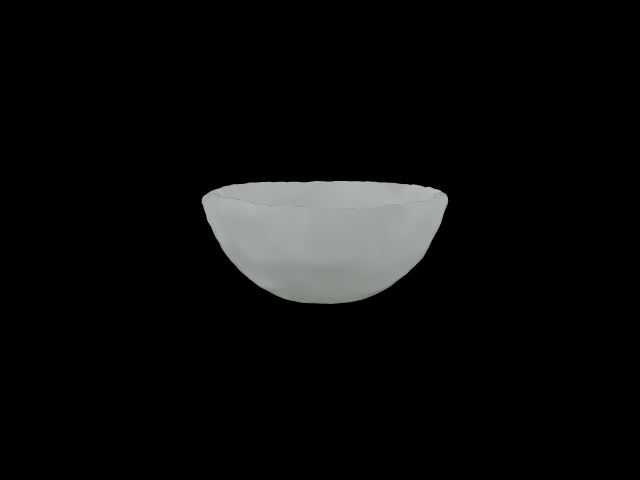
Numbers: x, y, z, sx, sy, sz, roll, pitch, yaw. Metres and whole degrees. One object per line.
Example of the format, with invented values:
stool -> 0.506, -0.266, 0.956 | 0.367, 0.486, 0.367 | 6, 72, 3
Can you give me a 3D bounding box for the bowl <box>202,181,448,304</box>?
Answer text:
bowl -> 0.004, 0.001, 0.400 | 0.167, 0.075, 0.167 | 0, 11, 0
